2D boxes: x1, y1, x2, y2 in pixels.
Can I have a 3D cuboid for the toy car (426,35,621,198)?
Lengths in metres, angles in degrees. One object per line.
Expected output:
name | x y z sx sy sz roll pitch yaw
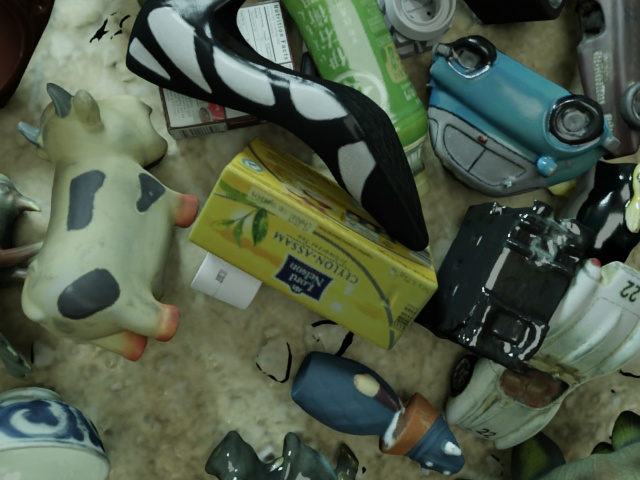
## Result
toy car | 0.146 -0.088 0.438 0.162 0.109 0.103 31 104 3

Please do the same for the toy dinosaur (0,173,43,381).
toy dinosaur | -0.300 0.086 0.280 0.192 0.405 0.131 10 116 3

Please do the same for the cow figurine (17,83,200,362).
cow figurine | -0.158 -0.024 0.387 0.127 0.085 0.195 27 52 -37

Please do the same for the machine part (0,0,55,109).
machine part | -0.281 -0.131 0.317 0.201 0.201 0.087 -35 86 39

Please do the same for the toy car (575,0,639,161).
toy car | 0.243 -0.170 0.453 0.053 0.089 0.202 -1 92 -9

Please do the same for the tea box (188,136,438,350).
tea box | -0.001 -0.001 0.413 0.170 0.098 0.068 30 113 -5

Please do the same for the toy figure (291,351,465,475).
toy figure | 0.053 0.143 0.445 0.154 0.064 0.058 28 72 -5

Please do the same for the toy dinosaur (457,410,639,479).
toy dinosaur | 0.190 0.220 0.389 0.471 0.199 0.105 -38 104 5

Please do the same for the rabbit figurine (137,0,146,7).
rabbit figurine | -0.098 -0.254 0.402 0.170 0.121 0.159 19 92 -21

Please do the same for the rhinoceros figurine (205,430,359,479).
rhinoceros figurine | -0.009 0.225 0.438 0.112 0.073 0.190 -43 97 6

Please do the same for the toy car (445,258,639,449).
toy car | 0.173 0.093 0.419 0.073 0.056 0.201 27 126 -5

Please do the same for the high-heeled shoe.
high-heeled shoe | -0.034 -0.074 0.385 0.145 0.086 0.248 -26 100 26

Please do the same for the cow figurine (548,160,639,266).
cow figurine | 0.218 0.013 0.447 0.068 0.098 0.167 24 88 -12

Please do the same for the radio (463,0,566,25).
radio | 0.119 -0.277 0.392 0.229 0.073 0.131 27 84 -42

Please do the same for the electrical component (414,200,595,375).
electrical component | 0.130 0.031 0.417 0.058 0.134 0.115 30 85 -6
